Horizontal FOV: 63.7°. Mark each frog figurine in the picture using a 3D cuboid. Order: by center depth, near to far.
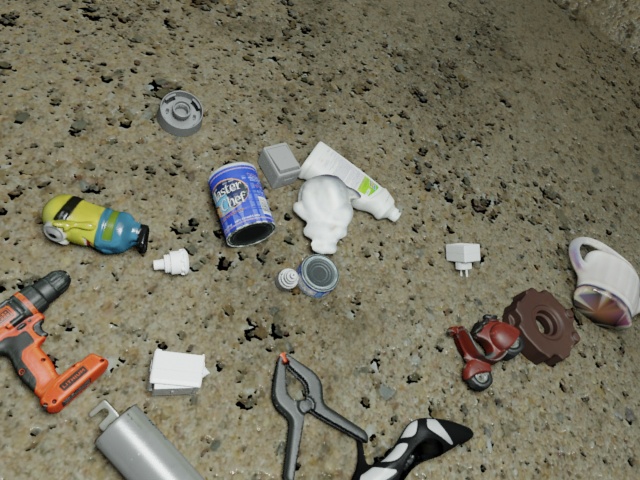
[{"bbox_3d":[0.003,-0.055,1.090,0.138,0.120,0.162,12,60,22],"label":"frog figurine"}]

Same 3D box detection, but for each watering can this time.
[{"bbox_3d":[0.770,0.138,1.312,0.348,0.102,0.229,39,54,1],"label":"watering can"}]
